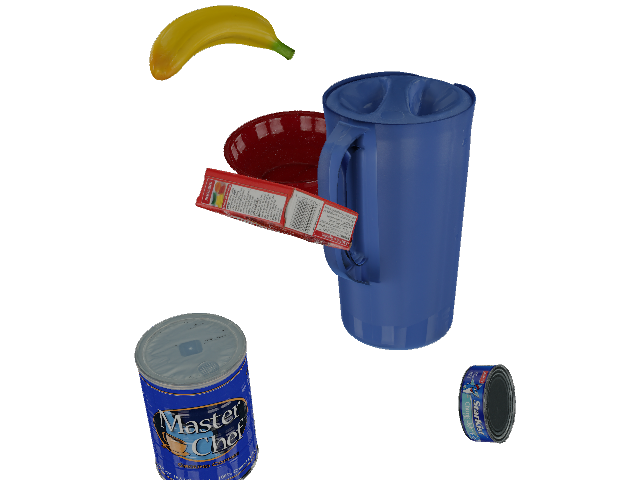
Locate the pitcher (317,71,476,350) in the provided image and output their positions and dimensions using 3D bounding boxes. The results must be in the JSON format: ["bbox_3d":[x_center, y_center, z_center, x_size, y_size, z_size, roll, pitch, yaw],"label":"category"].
[{"bbox_3d":[0.064,-0.021,0.972,0.149,0.243,0.145,-5,28,-7],"label":"pitcher"}]

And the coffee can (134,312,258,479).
[{"bbox_3d":[-0.115,0.155,1.014,0.103,0.140,0.103,-3,34,2],"label":"coffee can"}]

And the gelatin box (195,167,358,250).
[{"bbox_3d":[-0.027,-0.020,0.715,0.073,0.030,0.089,15,-2,32],"label":"gelatin box"}]

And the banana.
[{"bbox_3d":[-0.104,-0.196,1.032,0.070,0.037,0.197,44,38,20],"label":"banana"}]

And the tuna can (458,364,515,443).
[{"bbox_3d":[0.184,0.180,1.177,0.034,0.086,0.086,-3,-2,32],"label":"tuna can"}]

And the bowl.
[{"bbox_3d":[-0.031,-0.090,1.251,0.162,0.055,0.162,-2,36,1],"label":"bowl"}]
